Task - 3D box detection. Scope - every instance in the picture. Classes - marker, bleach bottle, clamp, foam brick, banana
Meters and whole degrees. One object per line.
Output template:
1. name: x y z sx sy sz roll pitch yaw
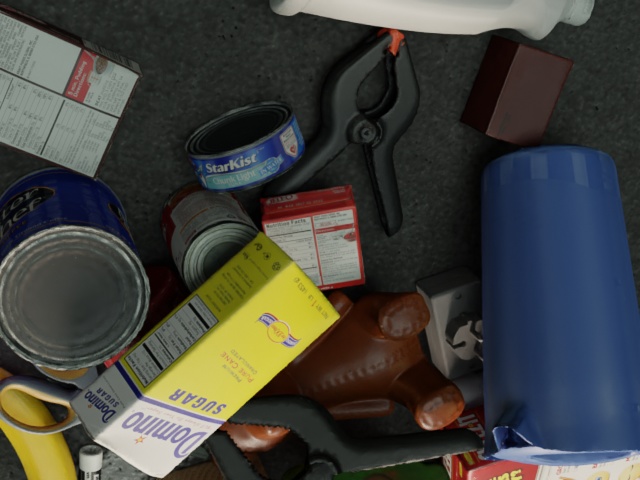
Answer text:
1. marker: -0.193 0.229 0.893 0.020 0.020 0.121 0 109 -17
2. bleach bottle: 0.092 -0.193 0.793 0.250 0.068 0.102 9 80 -21
3. clamp: 0.039 -0.081 0.842 0.120 0.039 0.172 18 110 -28
4. foam brick: 0.156 -0.118 0.855 0.053 0.051 0.078 16 104 -21
5. clamp: 0.008 0.169 0.793 0.210 0.036 0.164 35 80 1
6. banana: -0.233 0.181 0.853 0.069 0.037 0.198 -10 112 -15

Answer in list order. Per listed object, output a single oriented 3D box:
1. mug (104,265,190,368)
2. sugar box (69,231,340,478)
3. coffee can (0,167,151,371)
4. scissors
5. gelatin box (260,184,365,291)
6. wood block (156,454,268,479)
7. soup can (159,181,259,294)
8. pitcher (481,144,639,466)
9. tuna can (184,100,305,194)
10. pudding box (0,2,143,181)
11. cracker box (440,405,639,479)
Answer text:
1. mug: -0.118 0.072 0.808 0.117 0.093 0.081 -10 122 34
2. sugar box: -0.076 0.082 0.738 0.176 0.048 0.093 -44 143 -4
3. coffee can: -0.180 0.016 0.752 0.102 0.140 0.103 -6 111 -15
4. scissors: -0.167 0.122 0.860 0.201 0.016 0.096 14 80 -38
5. gelatin box: -0.006 0.001 0.839 0.073 0.030 0.089 -9 133 0
6. wood block: -0.070 0.298 0.917 0.090 0.090 0.206 -15 113 -11
7. soup can: -0.079 0.002 0.799 0.068 0.102 0.068 -6 111 -16
8. pitcher: 0.195 0.055 0.845 0.145 0.149 0.243 -2 76 4
9. tuna can: -0.055 -0.069 0.790 0.086 0.086 0.034 -24 116 -7
10. pudding box: -0.195 -0.104 0.761 0.113 0.039 0.090 22 103 -21
11. cracker box: 0.215 0.202 0.961 0.213 0.072 0.164 -15 130 -11
